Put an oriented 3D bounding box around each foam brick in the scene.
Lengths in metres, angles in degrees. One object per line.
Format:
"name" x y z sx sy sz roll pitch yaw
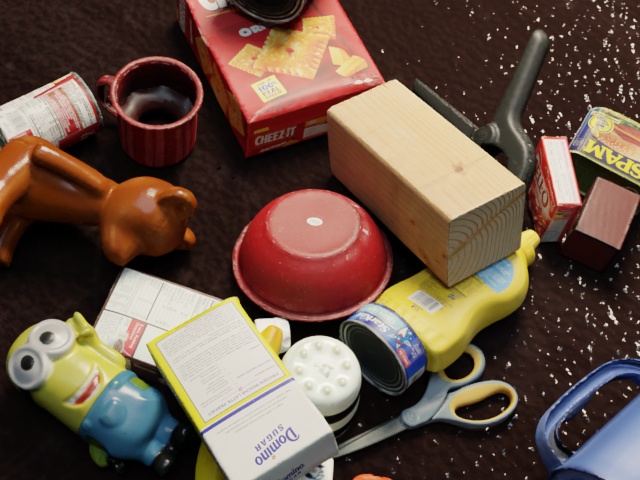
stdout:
"foam brick" 0.293 -0.016 1.115 0.051 0.053 0.078 26 59 8

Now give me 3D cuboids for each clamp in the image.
"clamp" 0.172 -0.109 1.139 0.165 0.036 0.210 -11 72 37

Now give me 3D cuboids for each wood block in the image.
"wood block" 0.100 -0.062 1.061 0.090 0.090 0.206 -26 48 -20

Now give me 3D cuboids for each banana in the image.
"banana" -0.074 0.168 0.955 0.037 0.070 0.197 37 47 -28

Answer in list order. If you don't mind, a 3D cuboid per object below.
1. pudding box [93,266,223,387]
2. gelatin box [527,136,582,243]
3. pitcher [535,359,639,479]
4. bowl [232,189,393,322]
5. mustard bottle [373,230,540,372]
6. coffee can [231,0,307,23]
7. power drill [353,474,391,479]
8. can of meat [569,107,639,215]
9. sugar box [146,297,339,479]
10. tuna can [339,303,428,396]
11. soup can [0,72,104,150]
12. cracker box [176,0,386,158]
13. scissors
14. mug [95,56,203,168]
"pudding box" -0.152 0.084 1.008 0.113 0.039 0.090 20 59 2
"gelatin box" 0.241 -0.053 1.117 0.030 0.073 0.089 -1 59 -8
"pitcher" 0.318 0.180 0.961 0.242 0.149 0.145 -37 29 -28
"bowl" -0.007 0.001 1.045 0.162 0.055 0.162 0 47 -1
"mustard bottle" 0.148 0.046 1.054 0.191 0.058 0.096 -35 47 -24
"coffee can" -0.034 -0.316 1.138 0.103 0.103 0.140 25 59 7
"power drill" 0.098 0.302 0.889 0.187 0.057 0.184 12 79 -6
"can of meat" 0.318 -0.087 1.158 0.102 0.057 0.083 30 58 10
"sugar box" -0.068 0.135 0.910 0.093 0.048 0.176 -29 52 -13
"tuna can" 0.059 0.101 0.997 0.033 0.086 0.086 -37 71 -26
"soup can" -0.283 -0.121 1.094 0.102 0.068 0.068 -31 68 -22
"cracker box" -0.046 -0.210 1.174 0.164 0.072 0.214 -18 63 -17
"scissors" 0.088 0.151 1.013 0.201 0.016 0.096 -7 59 -11
"mug" -0.179 -0.133 1.106 0.117 0.081 0.093 22 60 5
